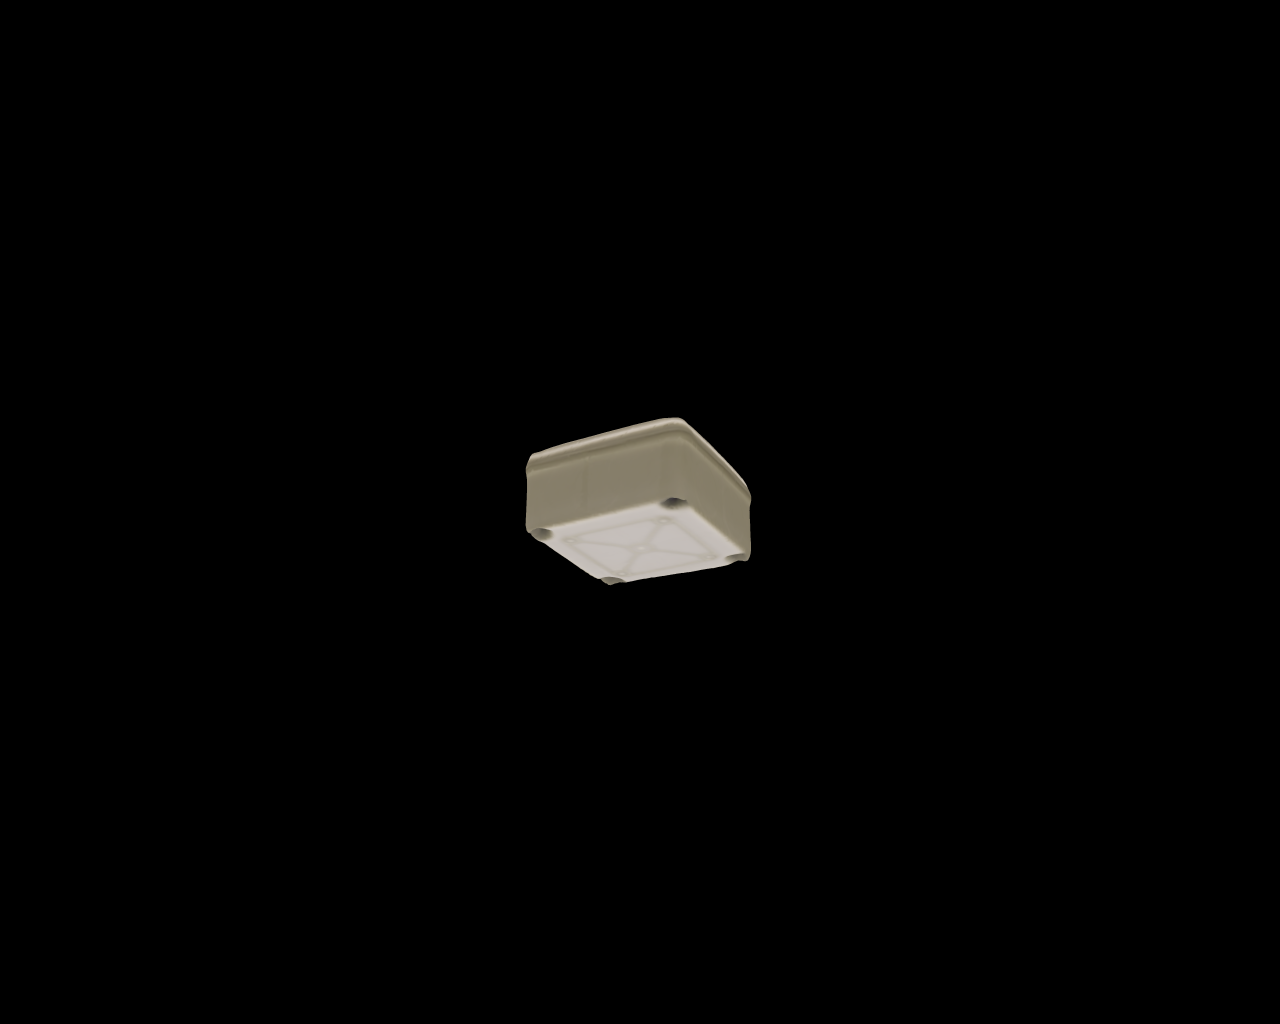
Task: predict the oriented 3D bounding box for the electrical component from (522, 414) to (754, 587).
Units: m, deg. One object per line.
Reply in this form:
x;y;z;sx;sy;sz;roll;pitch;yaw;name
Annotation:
0.001;-0.003;0.650;0.108;0.056;0.108;-12;-27;25;electrical component
